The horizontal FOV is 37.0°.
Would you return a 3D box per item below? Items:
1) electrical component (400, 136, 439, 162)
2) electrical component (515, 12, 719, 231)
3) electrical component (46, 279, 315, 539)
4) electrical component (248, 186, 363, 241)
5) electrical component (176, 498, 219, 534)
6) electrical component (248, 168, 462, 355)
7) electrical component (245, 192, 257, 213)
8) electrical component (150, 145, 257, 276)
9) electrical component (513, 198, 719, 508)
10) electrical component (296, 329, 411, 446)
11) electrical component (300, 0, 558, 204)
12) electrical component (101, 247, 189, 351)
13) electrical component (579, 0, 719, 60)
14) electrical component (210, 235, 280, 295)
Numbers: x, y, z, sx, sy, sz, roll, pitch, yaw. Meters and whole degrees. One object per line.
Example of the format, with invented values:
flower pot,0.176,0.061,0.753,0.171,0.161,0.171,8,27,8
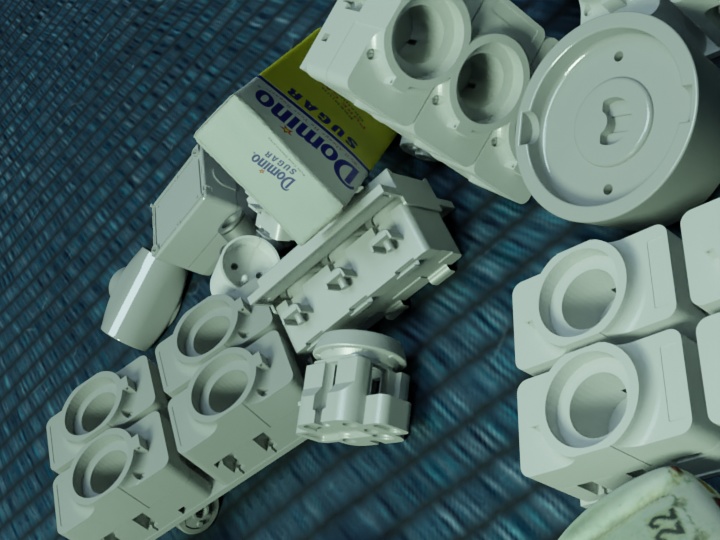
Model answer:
electrical component,0.050,-0.105,0.710,0.044,0.044,0.065,4,75,51
electrical component,0.141,-0.072,0.556,0.108,0.060,0.108,-15,70,45
electrical component,-0.121,0.099,0.724,0.186,0.060,0.105,-34,42,8
electrical component,-0.045,-0.053,0.768,0.042,0.081,0.063,38,121,54
electrical component,-0.129,0.160,0.757,0.065,0.044,0.044,14,78,48
electrical component,0.000,0.000,0.681,0.121,0.079,0.063,-39,64,28
electrical component,-0.060,-0.065,0.819,0.046,0.040,0.040,-40,41,34
electrical component,-0.127,-0.042,0.870,0.096,0.061,0.061,-45,39,33
electrical component,0.157,0.029,0.479,0.186,0.060,0.105,-26,49,39
electrical component,-0.002,0.071,0.647,0.078,0.058,0.057,-15,59,45
electrical component,0.056,-0.112,0.614,0.089,0.150,0.062,-60,36,2
electrical component,-0.189,0.020,0.914,0.079,0.044,0.077,26,89,54
electrical component,0.181,-0.209,0.602,0.105,0.060,0.186,-19,54,43
electrical component,-0.087,0.009,0.791,0.081,0.043,0.043,129,154,-65
